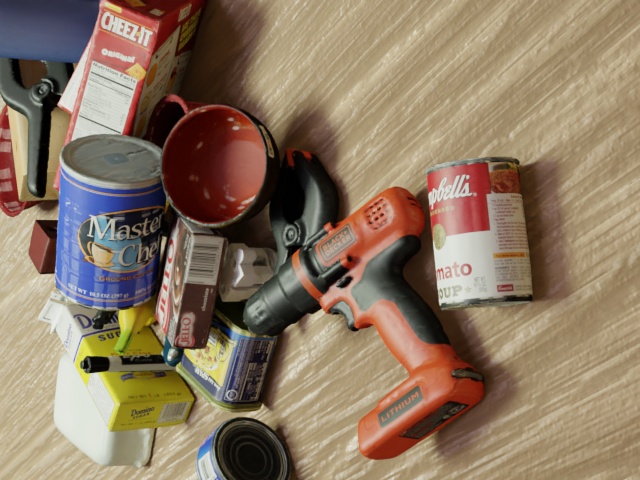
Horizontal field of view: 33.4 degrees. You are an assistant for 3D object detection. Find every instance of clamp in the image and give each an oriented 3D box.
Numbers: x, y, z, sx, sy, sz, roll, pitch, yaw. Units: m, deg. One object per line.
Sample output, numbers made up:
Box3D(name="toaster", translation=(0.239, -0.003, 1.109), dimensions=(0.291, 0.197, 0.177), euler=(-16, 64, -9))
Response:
Box3D(name="clamp", translation=(-0.326, -0.162, 1.262), dimensions=(0.164, 0.036, 0.210), euler=(-44, 73, -4))
Box3D(name="clamp", translation=(-0.006, 0.001, 0.951), dimensions=(0.120, 0.039, 0.171), euler=(-3, 84, 41))

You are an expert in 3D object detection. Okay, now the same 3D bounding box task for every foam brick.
Box3D(name="foam brick", translation=(-0.315, 0.008, 1.328), dimensions=(0.053, 0.078, 0.051), euler=(43, 124, 45))

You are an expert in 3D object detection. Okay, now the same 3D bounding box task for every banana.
Box3D(name="banana", translation=(-0.188, 0.070, 1.126), dimensions=(0.069, 0.037, 0.198), euler=(-57, 2, 3))

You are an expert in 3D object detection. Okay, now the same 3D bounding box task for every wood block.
Box3D(name="wood block", translation=(-0.343, -0.162, 1.341), dimensions=(0.091, 0.090, 0.206), euler=(132, 129, -63))

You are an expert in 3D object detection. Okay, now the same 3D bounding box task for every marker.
Box3D(name="marker", translation=(-0.196, 0.131, 1.129), dimensions=(0.020, 0.120, 0.020), euler=(-6, 82, 53))

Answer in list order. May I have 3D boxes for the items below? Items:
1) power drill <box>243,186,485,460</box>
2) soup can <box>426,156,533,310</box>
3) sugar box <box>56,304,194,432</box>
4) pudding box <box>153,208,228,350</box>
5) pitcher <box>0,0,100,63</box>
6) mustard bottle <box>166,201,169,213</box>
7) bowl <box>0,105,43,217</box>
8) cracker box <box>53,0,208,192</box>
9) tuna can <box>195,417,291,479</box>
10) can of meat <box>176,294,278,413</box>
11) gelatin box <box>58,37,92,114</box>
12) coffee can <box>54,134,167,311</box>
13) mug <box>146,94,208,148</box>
Box3D(name="power drill", translation=(0.032, 0.075, 0.847), dimensions=(0.185, 0.057, 0.188), euler=(-39, 60, 23))
Box3D(name="soup can", translation=(0.114, -0.003, 0.766), dimensions=(0.069, 0.068, 0.102), euler=(-13, 79, 52))
Box3D(name="sugar box", translation=(-0.218, 0.136, 1.182), dimensions=(0.176, 0.093, 0.048), euler=(50, 127, 41))
Box3D(name="pudding box", translation=(-0.125, 0.036, 1.010), dimensions=(0.090, 0.039, 0.113), euler=(-140, 61, -63))
Box3D(name="pitcher", translation=(-0.306, -0.263, 1.185), dimensions=(0.149, 0.242, 0.145), euler=(45, 123, 44))
Box3D(name="mustard bottle", translation=(-0.250, 0.002, 1.242), dimensions=(0.096, 0.058, 0.192), euler=(35, 126, 5))
Box3D(name="bowl", translation=(-0.393, -0.111, 1.452), dimensions=(0.162, 0.055, 0.162), euler=(-2, 87, 53))
Box3D(name="cracker box", translation=(-0.197, -0.159, 1.109), dimensions=(0.164, 0.072, 0.214), euler=(-64, -4, -64))
Box3D(name="tuna can", translation=(-0.070, 0.208, 0.990), dimensions=(0.034, 0.085, 0.086), euler=(-46, 54, 40))
Box3D(name="can of meat", translation=(-0.090, 0.107, 1.043), dimensions=(0.102, 0.057, 0.084), euler=(33, 113, 48))
Box3D(name="gelatin box", translation=(-0.242, -0.178, 1.185), dimensions=(0.030, 0.073, 0.089), euler=(33, 101, 20))
Box3D(name="coffee can", translation=(-0.201, -0.018, 1.028), dimensions=(0.103, 0.102, 0.140), euler=(44, 133, 44))
Box3D(name="mug", translation=(-0.115, -0.083, 1.061), dimensions=(0.093, 0.081, 0.117), euler=(-19, 74, 51))
